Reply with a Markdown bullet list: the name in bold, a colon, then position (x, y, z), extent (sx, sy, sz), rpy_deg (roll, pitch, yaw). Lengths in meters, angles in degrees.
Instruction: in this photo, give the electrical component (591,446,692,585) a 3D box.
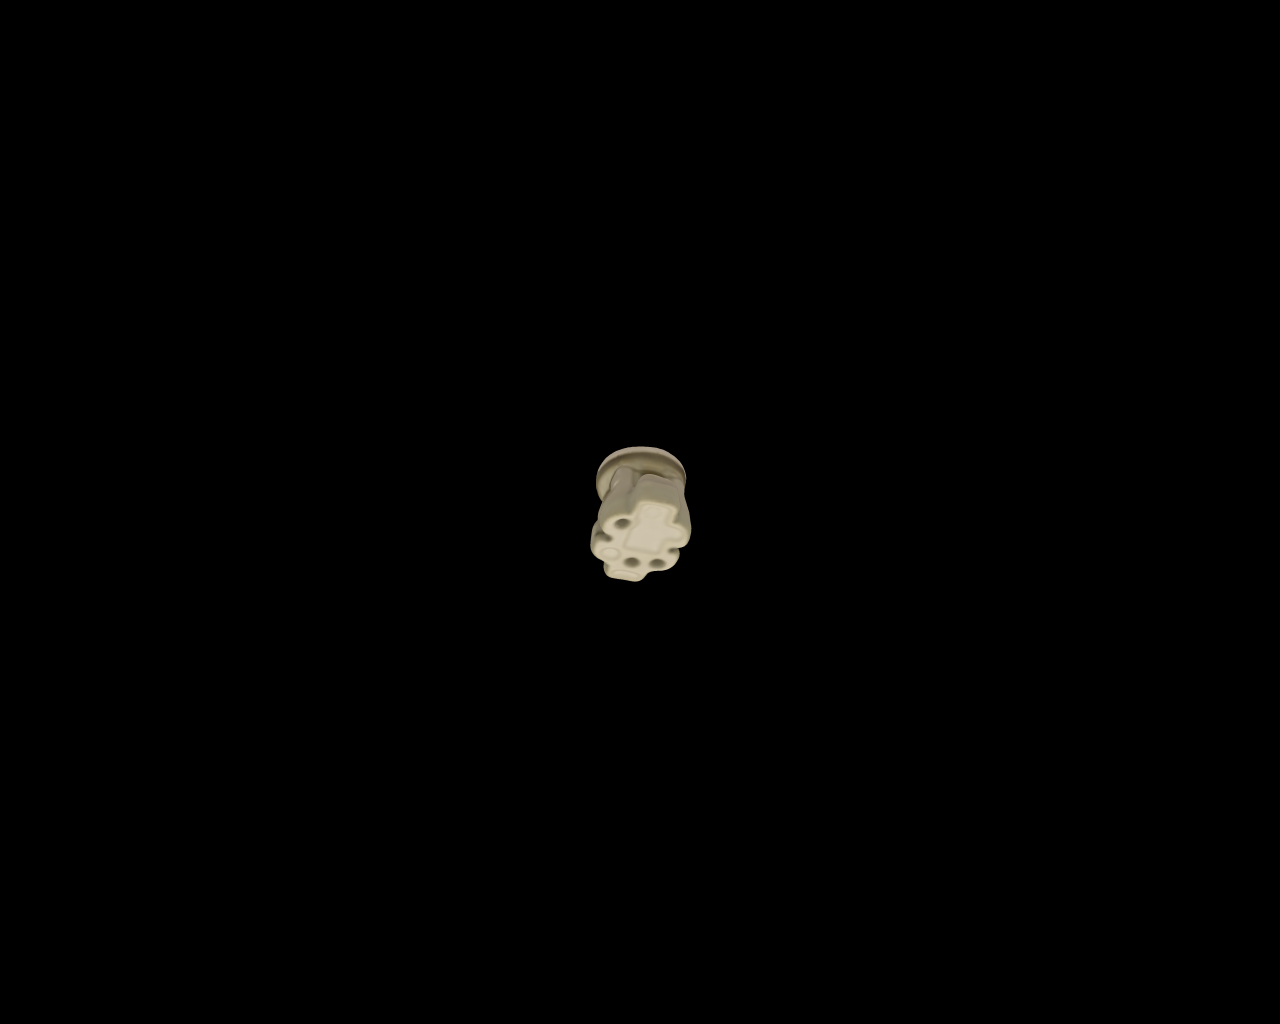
- **electrical component**: position (0.001, -0.003, 0.650), extent (0.058, 0.057, 0.078), rpy_deg (11, -43, -12)
